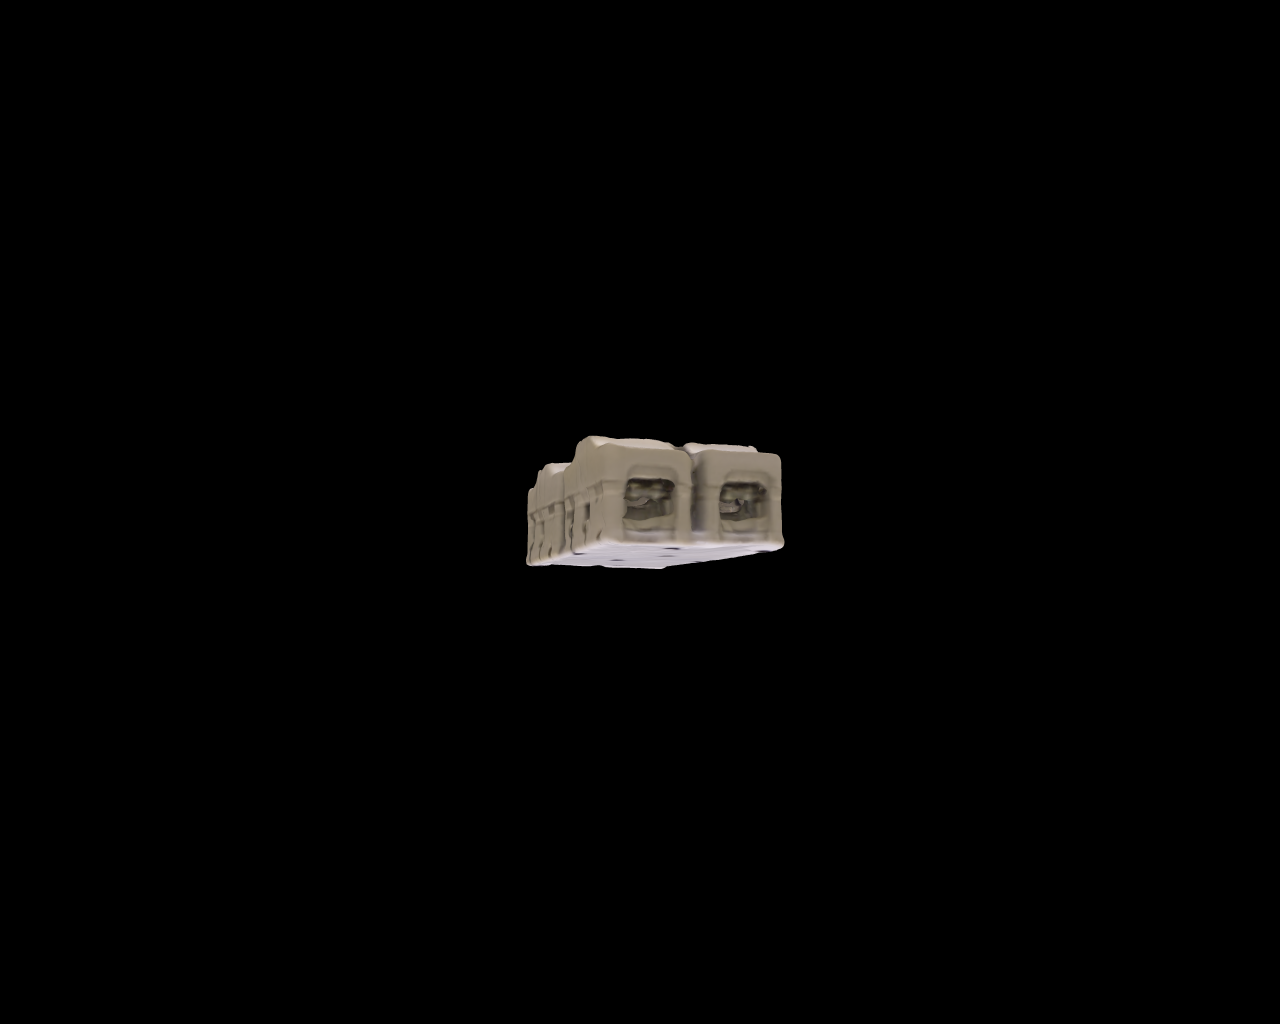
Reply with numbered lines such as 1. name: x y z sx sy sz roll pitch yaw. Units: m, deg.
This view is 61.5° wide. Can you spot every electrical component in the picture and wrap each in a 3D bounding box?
1. electrical component: 0.001 -0.003 0.650 0.105 0.060 0.186 2 -7 -19
